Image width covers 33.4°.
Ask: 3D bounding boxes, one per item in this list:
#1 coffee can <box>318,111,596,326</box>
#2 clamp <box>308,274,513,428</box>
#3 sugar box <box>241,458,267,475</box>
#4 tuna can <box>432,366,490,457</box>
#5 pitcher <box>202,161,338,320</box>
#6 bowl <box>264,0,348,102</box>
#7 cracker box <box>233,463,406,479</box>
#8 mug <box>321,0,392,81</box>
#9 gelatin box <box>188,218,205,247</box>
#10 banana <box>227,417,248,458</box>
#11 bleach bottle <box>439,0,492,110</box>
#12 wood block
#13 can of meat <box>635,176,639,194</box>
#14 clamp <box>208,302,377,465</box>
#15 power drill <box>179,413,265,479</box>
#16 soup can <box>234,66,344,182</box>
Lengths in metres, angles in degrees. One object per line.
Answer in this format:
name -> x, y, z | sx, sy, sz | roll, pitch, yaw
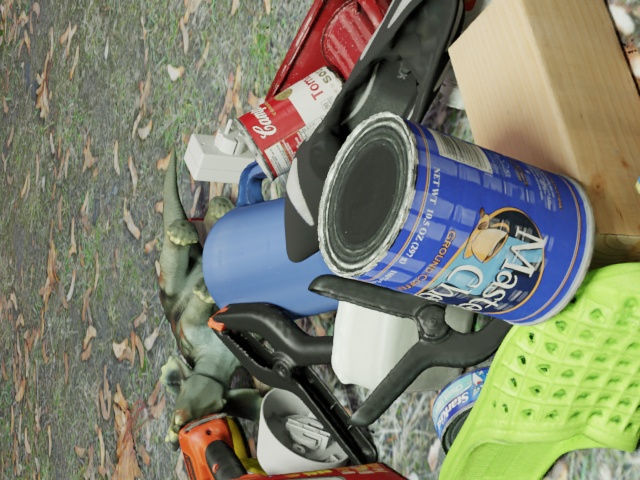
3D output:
coffee can -> 0.084, -0.010, 0.665 | 0.103, 0.140, 0.103 | -37, 45, 49
clamp -> 0.077, 0.058, 0.827 | 0.039, 0.171, 0.120 | 133, 113, -83
sugar box -> -0.038, 0.296, 1.149 | 0.177, 0.048, 0.093 | 1, 89, 57
tuna can -> 0.130, 0.136, 0.822 | 0.034, 0.086, 0.086 | -104, 32, -47
pitcher -> -0.007, 0.001, 1.041 | 0.243, 0.149, 0.145 | -15, 39, 56
bowl -> 0.002, -0.195, 1.081 | 0.162, 0.055, 0.162 | -61, 9, 16
cracker box -> 0.035, 0.262, 0.902 | 0.214, 0.163, 0.072 | 20, 107, 60
mug -> 0.056, -0.175, 0.975 | 0.117, 0.093, 0.081 | 72, 171, -53
gelatin box -> -0.180, 0.016, 1.446 | 0.073, 0.030, 0.089 | -3, 85, 59
banana -> -0.102, 0.283, 1.277 | 0.070, 0.037, 0.198 | 100, 157, -49
bleach bottle -> 0.146, -0.226, 0.862 | 0.103, 0.068, 0.251 | 44, 127, 53
wood block -> 0.174, -0.073, 0.766 | 0.091, 0.090, 0.206 | -45, 50, 50
can of meat -> 0.252, -0.045, 0.657 | 0.102, 0.057, 0.084 | 56, 135, 47
clamp -> -0.021, 0.126, 1.034 | 0.210, 0.036, 0.164 | 21, 131, 33
power drill -> -0.080, 0.280, 1.094 | 0.188, 0.057, 0.184 | 41, 144, 54
soup can -> -0.020, -0.109, 0.997 | 0.068, 0.102, 0.068 | 58, 176, 6
